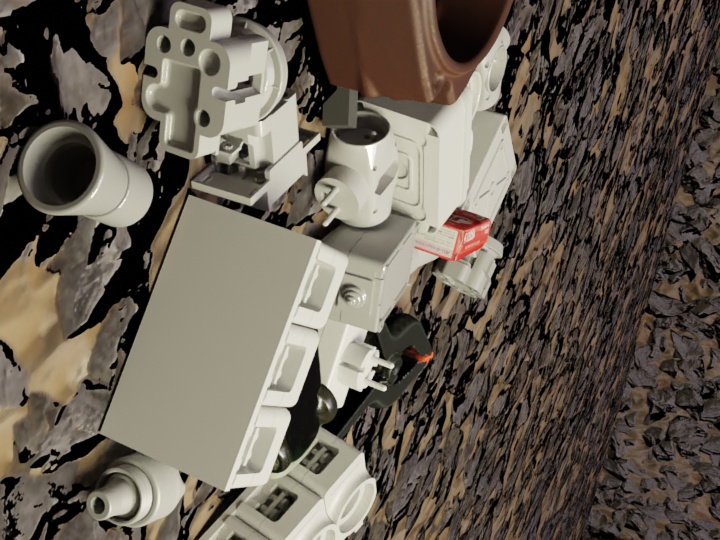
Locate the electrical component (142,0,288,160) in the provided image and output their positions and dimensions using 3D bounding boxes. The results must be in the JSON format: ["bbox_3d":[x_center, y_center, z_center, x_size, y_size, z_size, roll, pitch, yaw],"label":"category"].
[{"bbox_3d":[-0.075,-0.102,0.567,0.057,0.058,0.078,-30,135,-56],"label":"electrical component"}]

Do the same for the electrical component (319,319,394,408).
[{"bbox_3d":[-0.010,0.072,0.854,0.047,0.076,0.083,7,101,-69],"label":"electrical component"}]

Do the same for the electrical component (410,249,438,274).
[{"bbox_3d":[0.040,-0.015,0.950,0.065,0.044,0.044,-39,143,-46],"label":"electrical component"}]

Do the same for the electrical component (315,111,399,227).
[{"bbox_3d":[-0.007,-0.063,0.786,0.079,0.043,0.077,-52,153,-39],"label":"electrical component"}]

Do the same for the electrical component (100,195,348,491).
[{"bbox_3d":[-0.078,0.044,0.641,0.150,0.089,0.062,-70,159,-2],"label":"electrical component"}]

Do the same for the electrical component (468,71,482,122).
[{"bbox_3d":[0.062,-0.142,0.868,0.058,0.057,0.078,-41,145,-52],"label":"electrical component"}]

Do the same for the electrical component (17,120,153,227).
[{"bbox_3d":[-0.127,-0.042,0.514,0.065,0.044,0.044,29,82,-74],"label":"electrical component"}]

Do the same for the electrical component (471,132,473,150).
[{"bbox_3d":[0.066,-0.105,0.925,0.055,0.047,0.055,-51,152,-41],"label":"electrical component"}]

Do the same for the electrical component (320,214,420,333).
[{"bbox_3d":[0.000,0.000,0.821,0.096,0.061,0.061,-53,154,-55],"label":"electrical component"}]

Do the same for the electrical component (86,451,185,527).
[{"bbox_3d":[-0.136,0.132,0.639,0.062,0.043,0.043,-8,116,-66],"label":"electrical component"}]

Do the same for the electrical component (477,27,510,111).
[{"bbox_3d":[0.109,-0.195,0.956,0.079,0.044,0.077,-59,157,-28],"label":"electrical component"}]

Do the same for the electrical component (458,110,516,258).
[{"bbox_3d":[0.100,-0.084,1.013,0.108,0.056,0.108,-64,158,-16],"label":"electrical component"}]

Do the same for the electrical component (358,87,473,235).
[{"bbox_3d":[0.042,-0.094,0.833,0.057,0.078,0.113,-50,152,-36],"label":"electrical component"}]

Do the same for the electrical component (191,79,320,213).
[{"bbox_3d":[-0.062,-0.077,0.642,0.081,0.042,0.063,-50,150,-44],"label":"electrical component"}]

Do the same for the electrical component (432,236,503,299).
[{"bbox_3d":[0.113,-0.009,1.113,0.057,0.058,0.078,-65,158,-7],"label":"electrical component"}]

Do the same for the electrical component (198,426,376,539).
[{"bbox_3d":[-0.057,0.206,0.840,0.150,0.062,0.089,-45,149,-31],"label":"electrical component"}]
